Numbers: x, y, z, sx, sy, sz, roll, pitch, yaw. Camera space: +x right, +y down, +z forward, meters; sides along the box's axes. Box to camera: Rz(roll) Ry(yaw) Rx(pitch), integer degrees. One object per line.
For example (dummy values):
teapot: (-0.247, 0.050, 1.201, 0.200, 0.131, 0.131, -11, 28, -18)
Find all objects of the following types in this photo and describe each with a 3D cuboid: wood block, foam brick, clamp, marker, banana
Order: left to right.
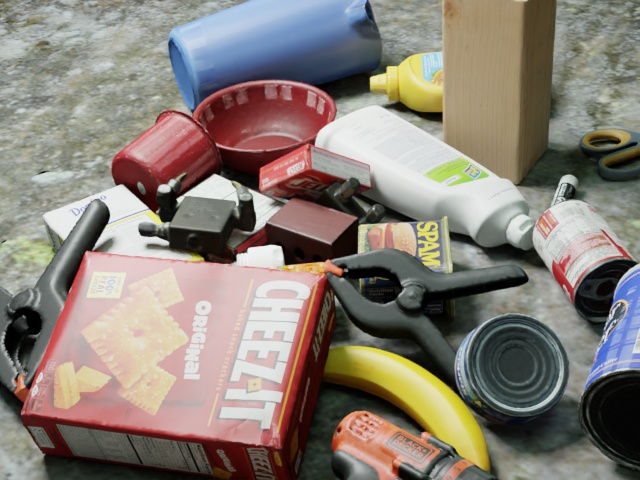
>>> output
clamp: (-0.268, 0.064, 0.960, 0.165, 0.036, 0.210, -20, 45, 15)
foam brick: (-0.007, 0.001, 1.021, 0.078, 0.053, 0.051, 18, 42, 29)
banana: (0.063, 0.128, 0.855, 0.198, 0.037, 0.069, 21, 63, 34)
clamp: (0.081, 0.063, 0.896, 0.171, 0.039, 0.120, 10, 63, 13)
wood block: (0.186, -0.174, 1.110, 0.091, 0.206, 0.090, 17, 41, 28)
marker: (0.236, -0.026, 1.058, 0.020, 0.020, 0.121, 10, 38, 20)

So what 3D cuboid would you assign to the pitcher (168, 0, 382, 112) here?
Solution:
pitcher: (-0.059, -0.237, 1.309, 0.242, 0.149, 0.145, -20, 54, -15)

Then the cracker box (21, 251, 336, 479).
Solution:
cracker box: (-0.109, 0.098, 0.854, 0.214, 0.072, 0.164, 5, 52, 14)

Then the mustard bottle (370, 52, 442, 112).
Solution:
mustard bottle: (0.155, -0.187, 1.258, 0.191, 0.058, 0.096, -2, 40, 4)

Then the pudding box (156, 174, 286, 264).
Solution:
pudding box: (-0.095, -0.017, 1.070, 0.114, 0.039, 0.089, 25, 45, 32)

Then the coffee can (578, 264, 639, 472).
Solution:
coffee can: (0.264, 0.094, 0.818, 0.103, 0.103, 0.140, 11, 39, 21)

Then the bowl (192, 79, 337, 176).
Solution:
bowl: (-0.060, -0.118, 1.190, 0.162, 0.055, 0.162, -3, 36, 2)

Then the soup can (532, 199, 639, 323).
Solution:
soup can: (0.239, 0.017, 0.957, 0.068, 0.068, 0.102, -11, 36, -8)

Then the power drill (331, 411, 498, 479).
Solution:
power drill: (0.042, 0.208, 0.728, 0.185, 0.057, 0.187, 22, 41, 37)

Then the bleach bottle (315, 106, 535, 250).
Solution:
bleach bottle: (0.112, -0.054, 1.078, 0.102, 0.068, 0.251, -29, 44, -29)

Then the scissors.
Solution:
scissors: (0.370, -0.115, 1.169, 0.201, 0.016, 0.096, -25, 40, -25)

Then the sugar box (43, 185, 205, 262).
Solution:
sugar box: (-0.191, 0.012, 1.036, 0.093, 0.048, 0.176, -24, 36, -25)

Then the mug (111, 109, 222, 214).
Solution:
mug: (-0.171, -0.075, 1.128, 0.117, 0.093, 0.081, -11, 27, 49)

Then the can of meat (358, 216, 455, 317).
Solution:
can of meat: (0.078, 0.025, 0.976, 0.084, 0.057, 0.102, -3, 36, 6)

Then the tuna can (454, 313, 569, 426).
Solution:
tuna can: (0.152, 0.101, 0.843, 0.086, 0.034, 0.086, 2, 72, -6)

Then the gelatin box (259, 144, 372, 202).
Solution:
gelatin box: (-0.005, -0.061, 1.063, 0.089, 0.030, 0.073, 14, -25, -42)
